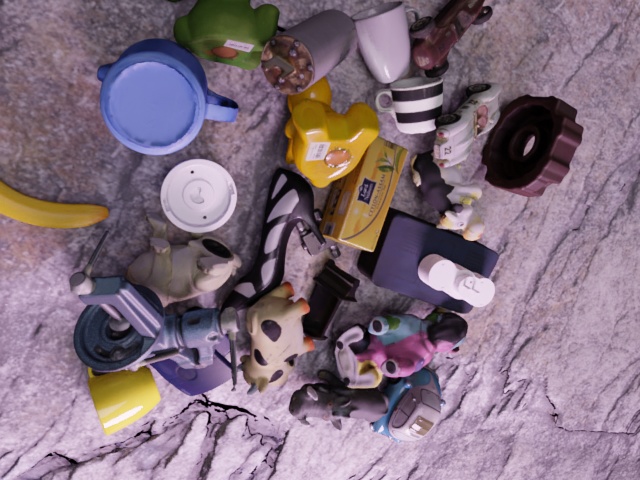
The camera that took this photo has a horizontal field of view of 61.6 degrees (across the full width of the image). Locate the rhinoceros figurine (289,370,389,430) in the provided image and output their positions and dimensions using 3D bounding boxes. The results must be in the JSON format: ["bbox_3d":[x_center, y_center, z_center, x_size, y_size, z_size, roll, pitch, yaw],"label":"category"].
[{"bbox_3d":[0.031,0.288,0.945,0.190,0.112,0.073,13,103,-29],"label":"rhinoceros figurine"}]

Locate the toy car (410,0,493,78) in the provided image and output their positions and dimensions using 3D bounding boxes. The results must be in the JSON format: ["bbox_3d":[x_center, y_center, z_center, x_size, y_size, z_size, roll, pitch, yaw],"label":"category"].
[{"bbox_3d":[0.211,-0.340,0.833,0.202,0.053,0.089,-49,131,-18],"label":"toy car"}]

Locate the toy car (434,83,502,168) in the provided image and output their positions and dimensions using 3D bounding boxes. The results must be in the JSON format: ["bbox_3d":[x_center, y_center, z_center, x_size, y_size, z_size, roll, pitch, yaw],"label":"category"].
[{"bbox_3d":[0.241,-0.190,0.873,0.202,0.056,0.073,-45,139,-35],"label":"toy car"}]

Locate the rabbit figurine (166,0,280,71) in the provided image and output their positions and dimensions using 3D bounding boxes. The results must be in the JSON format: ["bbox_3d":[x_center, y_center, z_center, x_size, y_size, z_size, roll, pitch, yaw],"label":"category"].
[{"bbox_3d":[-0.138,-0.337,0.735,0.159,0.121,0.170,4,85,-13],"label":"rabbit figurine"}]

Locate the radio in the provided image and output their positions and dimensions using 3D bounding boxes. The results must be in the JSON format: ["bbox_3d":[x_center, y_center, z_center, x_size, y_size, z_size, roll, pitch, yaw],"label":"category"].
[{"bbox_3d":[0.189,0.038,0.950,0.229,0.073,0.131,19,99,-20],"label":"radio"}]

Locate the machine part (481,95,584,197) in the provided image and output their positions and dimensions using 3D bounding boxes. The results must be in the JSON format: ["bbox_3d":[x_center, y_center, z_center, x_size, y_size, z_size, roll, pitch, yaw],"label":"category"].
[{"bbox_3d":[0.352,-0.156,0.899,0.056,0.179,0.179,17,99,-24],"label":"machine part"}]

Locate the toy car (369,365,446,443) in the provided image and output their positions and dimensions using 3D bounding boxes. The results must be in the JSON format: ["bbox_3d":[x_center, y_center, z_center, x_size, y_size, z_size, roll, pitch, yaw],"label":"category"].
[{"bbox_3d":[0.168,0.314,1.002,0.109,0.103,0.161,34,90,-22],"label":"toy car"}]

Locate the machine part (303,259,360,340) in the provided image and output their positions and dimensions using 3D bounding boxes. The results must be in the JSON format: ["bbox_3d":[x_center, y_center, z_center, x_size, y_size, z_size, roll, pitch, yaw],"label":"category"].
[{"bbox_3d":[0.012,0.109,0.915,0.039,0.084,0.138,-3,124,-61],"label":"machine part"}]

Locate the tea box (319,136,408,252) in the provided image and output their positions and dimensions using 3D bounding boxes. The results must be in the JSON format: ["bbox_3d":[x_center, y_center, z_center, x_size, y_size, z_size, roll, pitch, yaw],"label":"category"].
[{"bbox_3d":[0.065,-0.074,0.851,0.068,0.098,0.169,21,89,-22],"label":"tea box"}]

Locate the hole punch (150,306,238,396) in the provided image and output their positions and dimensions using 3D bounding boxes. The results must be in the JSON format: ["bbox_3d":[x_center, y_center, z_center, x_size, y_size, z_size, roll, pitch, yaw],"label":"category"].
[{"bbox_3d":[-0.203,0.188,0.854,0.116,0.092,0.142,-40,116,0],"label":"hole punch"}]

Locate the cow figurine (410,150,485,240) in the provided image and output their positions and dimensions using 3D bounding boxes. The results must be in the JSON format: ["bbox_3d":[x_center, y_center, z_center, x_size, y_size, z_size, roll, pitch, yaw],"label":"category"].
[{"bbox_3d":[0.210,-0.075,0.889,0.098,0.068,0.167,-6,65,-11],"label":"cow figurine"}]

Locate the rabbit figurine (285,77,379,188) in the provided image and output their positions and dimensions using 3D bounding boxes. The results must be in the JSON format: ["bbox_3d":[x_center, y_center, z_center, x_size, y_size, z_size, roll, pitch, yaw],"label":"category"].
[{"bbox_3d":[0.001,-0.175,0.797,0.122,0.173,0.162,-13,153,-14],"label":"rabbit figurine"}]

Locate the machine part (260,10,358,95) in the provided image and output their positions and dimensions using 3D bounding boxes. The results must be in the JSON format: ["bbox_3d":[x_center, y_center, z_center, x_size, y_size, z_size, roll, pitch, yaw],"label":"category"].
[{"bbox_3d":[-0.010,-0.261,0.737,0.079,0.243,0.079,13,125,19],"label":"machine part"}]

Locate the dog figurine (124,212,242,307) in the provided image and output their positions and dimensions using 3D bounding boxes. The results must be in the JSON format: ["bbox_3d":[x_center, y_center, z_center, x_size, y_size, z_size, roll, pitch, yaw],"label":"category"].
[{"bbox_3d":[-0.230,0.077,0.819,0.172,0.121,0.190,23,111,-19],"label":"dog figurine"}]

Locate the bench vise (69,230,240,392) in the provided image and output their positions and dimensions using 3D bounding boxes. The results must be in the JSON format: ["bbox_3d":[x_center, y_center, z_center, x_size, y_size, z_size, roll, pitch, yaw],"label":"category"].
[{"bbox_3d":[-0.223,0.103,0.681,0.224,0.129,0.240,-1,147,10],"label":"bench vise"}]

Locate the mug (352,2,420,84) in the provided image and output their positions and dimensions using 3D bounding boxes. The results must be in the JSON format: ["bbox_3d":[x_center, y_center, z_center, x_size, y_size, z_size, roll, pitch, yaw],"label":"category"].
[{"bbox_3d":[0.109,-0.305,0.831,0.109,0.081,0.107,-27,122,-17],"label":"mug"}]

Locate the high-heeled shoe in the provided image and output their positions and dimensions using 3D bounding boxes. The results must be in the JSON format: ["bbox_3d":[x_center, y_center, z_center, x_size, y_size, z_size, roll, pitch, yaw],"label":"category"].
[{"bbox_3d":[-0.100,0.005,0.857,0.249,0.086,0.145,-38,80,13],"label":"high-heeled shoe"}]

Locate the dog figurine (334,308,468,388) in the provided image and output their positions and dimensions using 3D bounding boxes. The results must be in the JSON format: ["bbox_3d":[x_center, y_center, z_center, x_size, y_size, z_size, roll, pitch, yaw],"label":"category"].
[{"bbox_3d":[0.156,0.184,0.962,0.219,0.191,0.108,-4,68,-42],"label":"dog figurine"}]

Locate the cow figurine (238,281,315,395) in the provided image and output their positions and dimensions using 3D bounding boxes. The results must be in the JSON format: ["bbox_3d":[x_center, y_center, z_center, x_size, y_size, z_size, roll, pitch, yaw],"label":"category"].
[{"bbox_3d":[-0.079,0.171,0.870,0.127,0.086,0.194,-22,136,-20],"label":"cow figurine"}]

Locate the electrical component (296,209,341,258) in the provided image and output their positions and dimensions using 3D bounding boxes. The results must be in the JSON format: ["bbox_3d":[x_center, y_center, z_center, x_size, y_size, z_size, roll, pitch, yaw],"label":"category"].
[{"bbox_3d":[-0.002,-0.003,0.902,0.063,0.021,0.093,-30,112,-8],"label":"electrical component"}]
